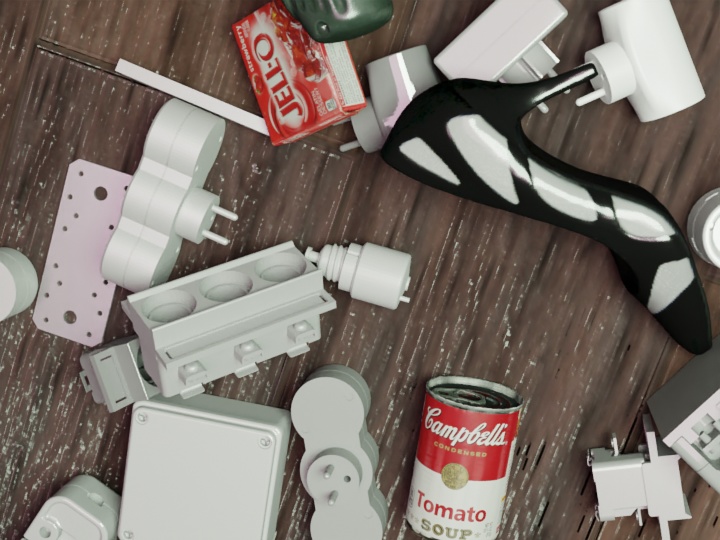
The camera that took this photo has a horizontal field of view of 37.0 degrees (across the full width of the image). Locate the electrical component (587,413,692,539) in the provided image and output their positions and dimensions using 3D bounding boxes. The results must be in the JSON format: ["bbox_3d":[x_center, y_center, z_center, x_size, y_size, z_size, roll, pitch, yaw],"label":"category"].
[{"bbox_3d":[0.192,0.145,0.744,0.064,0.042,0.081,-9,97,13],"label":"electrical component"}]

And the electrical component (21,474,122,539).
[{"bbox_3d":[-0.219,0.204,0.804,0.054,0.059,0.095,35,102,1],"label":"electrical component"}]

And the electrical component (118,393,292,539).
[{"bbox_3d":[-0.112,0.149,0.781,0.109,0.056,0.108,10,101,6],"label":"electrical component"}]

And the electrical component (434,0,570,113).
[{"bbox_3d":[0.105,-0.138,0.706,0.083,0.047,0.075,-42,92,12],"label":"electrical component"}]

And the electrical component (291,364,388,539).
[{"bbox_3d":[-0.016,0.142,0.757,0.052,0.073,0.138,-7,98,9],"label":"electrical component"}]

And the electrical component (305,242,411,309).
[{"bbox_3d":[0.000,0.000,0.748,0.078,0.040,0.040,16,101,5],"label":"electrical component"}]

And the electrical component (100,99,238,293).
[{"bbox_3d":[-0.122,-0.042,0.752,0.074,0.052,0.138,24,102,3],"label":"electrical component"}]

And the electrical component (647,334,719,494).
[{"bbox_3d":[0.267,0.068,0.696,0.062,0.089,0.150,44,102,-1],"label":"electrical component"}]

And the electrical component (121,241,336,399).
[{"bbox_3d":[-0.088,0.034,0.727,0.121,0.079,0.063,-20,128,-24],"label":"electrical component"}]

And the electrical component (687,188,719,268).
[{"bbox_3d":[0.247,-0.025,0.705,0.055,0.047,0.055,1,100,8],"label":"electrical component"}]

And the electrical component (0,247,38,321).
[{"bbox_3d":[-0.309,-0.006,0.774,0.138,0.073,0.052,27,102,3],"label":"electrical component"}]

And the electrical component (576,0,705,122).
[{"bbox_3d":[0.172,-0.132,0.692,0.079,0.043,0.077,-24,99,-2],"label":"electrical component"}]

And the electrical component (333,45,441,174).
[{"bbox_3d":[0.019,-0.102,0.727,0.079,0.043,0.077,-16,98,18],"label":"electrical component"}]

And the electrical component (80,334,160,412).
[{"bbox_3d":[-0.161,0.069,0.767,0.064,0.081,0.042,-15,96,39],"label":"electrical component"}]
